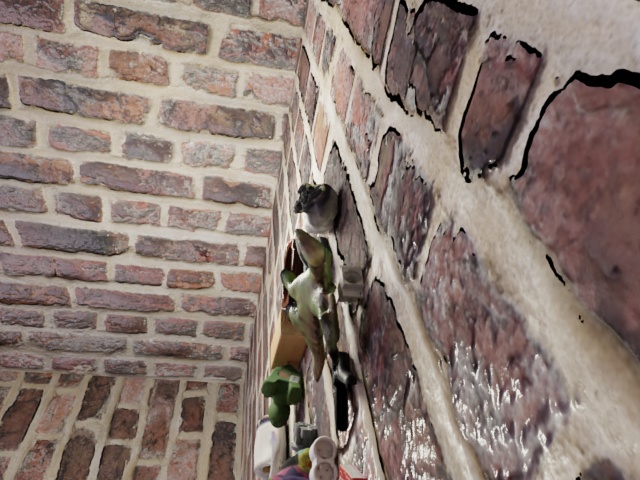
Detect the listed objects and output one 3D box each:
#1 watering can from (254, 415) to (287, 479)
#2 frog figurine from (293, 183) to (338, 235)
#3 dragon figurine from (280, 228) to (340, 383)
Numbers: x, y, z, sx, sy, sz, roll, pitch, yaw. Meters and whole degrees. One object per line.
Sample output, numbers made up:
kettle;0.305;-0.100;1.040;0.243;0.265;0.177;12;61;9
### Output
watering can;-0.168;0.717;1.683;0.230;0.104;0.339;-93;14;-45
frog figurine;0.004;-0.068;1.356;0.156;0.122;0.140;57;-170;-41
dragon figurine;-0.005;0.162;1.035;0.246;0.122;0.405;-118;19;-73
